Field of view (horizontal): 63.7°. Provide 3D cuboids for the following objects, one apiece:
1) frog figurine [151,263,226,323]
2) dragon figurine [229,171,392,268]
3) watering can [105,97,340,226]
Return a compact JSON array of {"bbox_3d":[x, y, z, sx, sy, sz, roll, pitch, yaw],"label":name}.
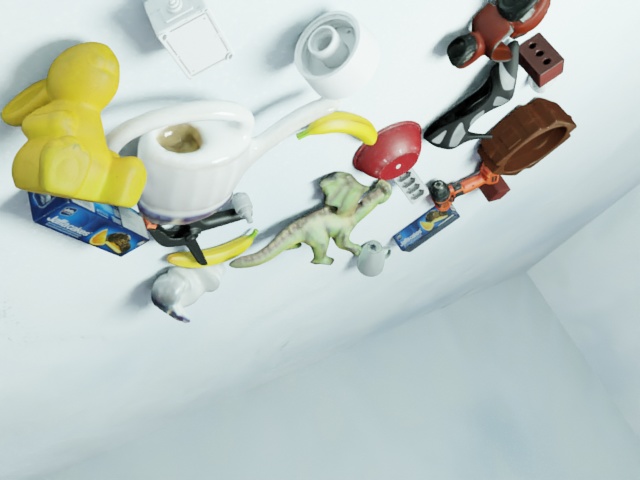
[{"bbox_3d":[-0.289,0.093,1.133,0.161,0.123,0.135,-60,153,-15],"label":"frog figurine"},{"bbox_3d":[0.003,-0.057,1.142,0.413,0.124,0.237,-15,137,-34],"label":"dragon figurine"},{"bbox_3d":[-0.144,-0.123,0.758,0.350,0.105,0.219,-14,156,-29],"label":"watering can"}]
